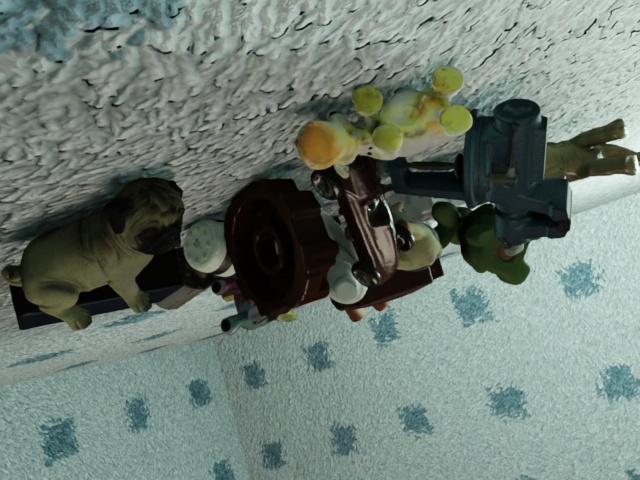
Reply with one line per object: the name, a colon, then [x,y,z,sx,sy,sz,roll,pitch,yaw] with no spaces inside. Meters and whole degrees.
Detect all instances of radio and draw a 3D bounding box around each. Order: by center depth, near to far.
radio: [-0.337,0.070,0.812,0.229,0.073,0.131,-9,168,-33]

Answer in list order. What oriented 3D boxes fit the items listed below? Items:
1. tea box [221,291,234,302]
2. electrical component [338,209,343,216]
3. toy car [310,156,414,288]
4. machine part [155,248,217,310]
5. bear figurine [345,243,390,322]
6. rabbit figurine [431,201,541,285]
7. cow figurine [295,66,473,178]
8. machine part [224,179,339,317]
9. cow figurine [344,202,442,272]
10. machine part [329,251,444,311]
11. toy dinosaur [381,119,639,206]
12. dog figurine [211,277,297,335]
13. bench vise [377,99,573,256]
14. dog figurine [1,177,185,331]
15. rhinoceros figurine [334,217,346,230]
tea box: [-0.141,0.082,1.204,0.170,0.068,0.098,-17,171,-8]
electrical component: [0.077,-0.058,0.941,0.063,0.021,0.094,-26,166,40]
toy car: [0.058,-0.029,0.623,0.053,0.201,0.089,13,-133,45]
machine part: [-0.244,0.070,0.948,0.079,0.079,0.243,-11,168,-33]
bear figurine: [0.103,0.061,1.166,0.120,0.132,0.196,-34,-169,43]
rabbit figurine: [0.248,-0.006,0.883,0.159,0.121,0.170,6,-169,-21]
cow figurine: [0.057,-0.107,0.529,0.167,0.068,0.098,-16,176,-2]
machine part: [-0.054,0.009,0.681,0.056,0.179,0.179,-12,169,-41]
cow figurine: [0.106,-0.014,0.806,0.127,0.085,0.195,15,-168,-33]
machine part: [0.108,0.057,0.973,0.201,0.087,0.201,-18,180,-5]
toy dinosaur: [0.306,-0.107,0.842,0.472,0.105,0.198,-4,171,-12]
dog figurine: [-0.088,0.100,0.984,0.191,0.108,0.219,-29,164,19]
bench vise: [0.190,-0.074,0.681,0.241,0.129,0.223,5,146,23]
dog figurine: [-0.243,0.001,0.572,0.172,0.121,0.190,-15,156,-32]
rhinoceros figurine: [-0.002,-0.003,0.994,0.112,0.073,0.190,-29,166,13]
